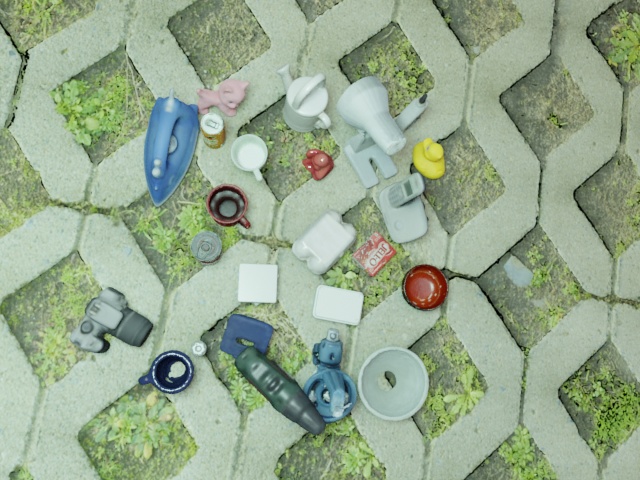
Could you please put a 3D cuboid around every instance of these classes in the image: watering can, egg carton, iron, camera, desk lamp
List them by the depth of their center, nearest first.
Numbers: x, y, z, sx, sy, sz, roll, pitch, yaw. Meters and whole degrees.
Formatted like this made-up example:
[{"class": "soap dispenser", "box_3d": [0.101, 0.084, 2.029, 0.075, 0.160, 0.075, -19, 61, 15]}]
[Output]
[{"class": "camera", "box_3d": [-0.447, 0.191, 1.248, 0.137, 0.100, 0.143, 30, 78, -3]}, {"class": "iron", "box_3d": [-0.352, -0.213, 1.307, 0.119, 0.141, 0.258, 10, 80, -7]}, {"class": "watering can", "box_3d": [-0.037, -0.337, 1.348, 0.173, 0.194, 0.101, 27, 78, -3]}, {"class": "desk lamp", "box_3d": [0.125, -0.253, 1.348, 0.118, 0.213, 0.203, -29, 86, -12]}, {"class": "egg carton", "box_3d": [0.013, 0.005, 1.363, 0.107, 0.069, 0.150, 42, 78, 0]}]

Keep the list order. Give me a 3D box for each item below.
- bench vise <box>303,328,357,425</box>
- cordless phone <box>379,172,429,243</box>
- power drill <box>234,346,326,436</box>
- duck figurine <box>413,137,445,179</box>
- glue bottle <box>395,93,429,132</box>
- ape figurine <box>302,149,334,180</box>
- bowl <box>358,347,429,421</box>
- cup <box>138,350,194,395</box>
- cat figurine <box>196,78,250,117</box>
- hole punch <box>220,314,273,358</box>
[{"class": "bench vise", "box_3d": [0.014, 0.302, 1.239, 0.121, 0.219, 0.207, -13, 83, -10]}, {"class": "cordless phone", "box_3d": [0.212, -0.077, 1.348, 0.094, 0.185, 0.147, -18, 84, -11]}, {"class": "power drill", "box_3d": [-0.086, 0.319, 1.227, 0.229, 0.208, 0.076, 42, 78, 0]}, {"class": "duck figurine", "box_3d": [0.281, -0.208, 1.430, 0.077, 0.086, 0.104, -26, 85, -11]}, {"class": "glue bottle", "box_3d": [0.232, -0.318, 1.396, 0.078, 0.173, 0.037, -40, 88, -12]}, {"class": "ape figurine", "box_3d": [-0.001, -0.187, 1.381, 0.076, 0.092, 0.078, 1, 81, -8]}, {"class": "bowl", "box_3d": [0.162, 0.331, 1.330, 0.167, 0.074, 0.167, 1, 81, -8]}, {"class": "cup", "box_3d": [-0.332, 0.291, 1.252, 0.118, 0.095, 0.092, -16, 83, -11]}, {"class": "cat figurine", "box_3d": [-0.232, -0.346, 1.359, 0.128, 0.117, 0.067, 1, 81, -8]}, {"class": "hole punch", "box_3d": [-0.164, 0.224, 1.291, 0.109, 0.091, 0.101, 18, 79, -5]}]
